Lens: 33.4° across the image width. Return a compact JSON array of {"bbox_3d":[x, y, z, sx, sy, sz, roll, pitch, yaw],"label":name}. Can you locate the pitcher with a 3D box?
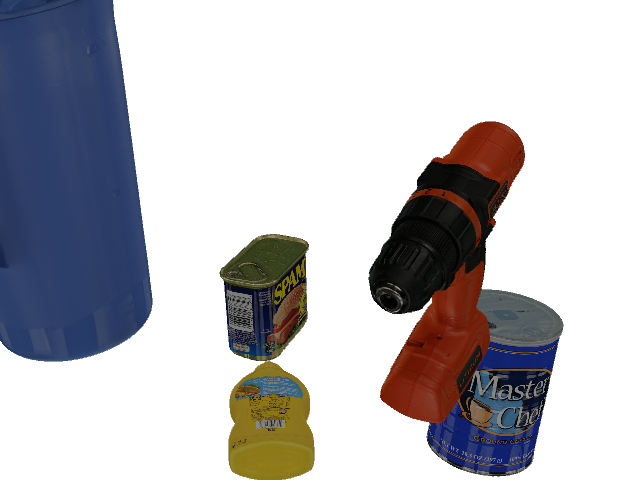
[{"bbox_3d":[-0.186,-0.043,0.676,0.149,0.243,0.145,-10,28,-7],"label":"pitcher"}]

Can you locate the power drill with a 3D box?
[{"bbox_3d":[0.081,0.035,0.720,0.057,0.188,0.184,22,45,20],"label":"power drill"}]

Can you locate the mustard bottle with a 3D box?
[{"bbox_3d":[-0.060,0.202,1.260,0.096,0.058,0.191,-3,27,-3],"label":"mustard bottle"}]

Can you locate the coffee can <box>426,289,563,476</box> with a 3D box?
[{"bbox_3d":[0.159,0.129,0.985,0.103,0.140,0.103,6,22,-3],"label":"coffee can"}]

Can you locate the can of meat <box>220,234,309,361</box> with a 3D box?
[{"bbox_3d":[-0.050,0.054,1.010,0.057,0.084,0.102,10,28,21],"label":"can of meat"}]
